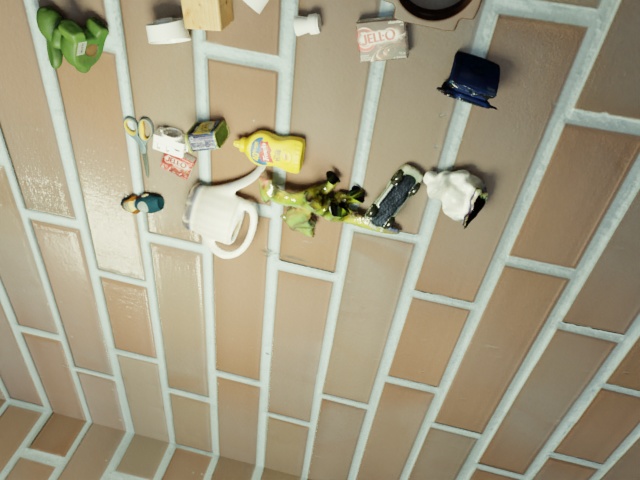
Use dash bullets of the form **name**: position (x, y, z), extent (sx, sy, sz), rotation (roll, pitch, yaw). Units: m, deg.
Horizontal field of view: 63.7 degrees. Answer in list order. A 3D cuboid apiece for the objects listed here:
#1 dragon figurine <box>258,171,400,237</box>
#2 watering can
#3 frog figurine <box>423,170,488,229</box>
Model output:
- **dragon figurine**: position (0.004, -0.074, 1.476), extent (0.407, 0.125, 0.239), rotation (31, 147, -22)
- **watering can**: position (-0.282, -0.107, 1.512), extent (0.224, 0.106, 0.341), rotation (20, 114, 3)
- **frog figurine**: position (0.347, -0.125, 1.344), extent (0.161, 0.124, 0.134), rotation (37, 148, 33)
